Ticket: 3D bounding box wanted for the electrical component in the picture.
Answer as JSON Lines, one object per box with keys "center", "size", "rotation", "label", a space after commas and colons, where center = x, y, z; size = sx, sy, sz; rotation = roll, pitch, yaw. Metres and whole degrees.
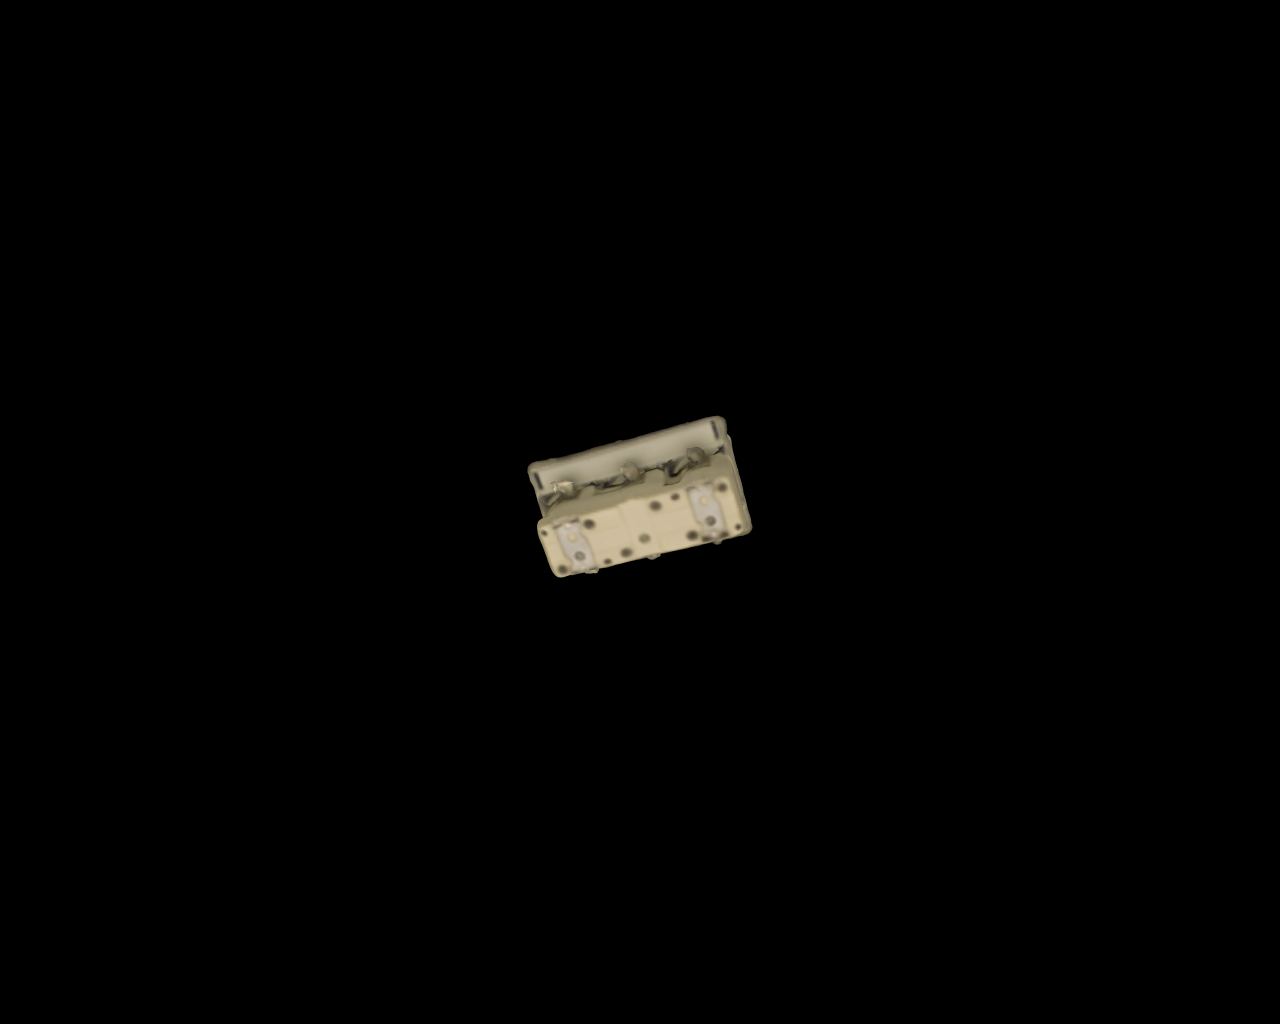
{"center": [0.001, -0.003, 0.650], "size": [0.121, 0.078, 0.063], "rotation": [-14, 26, 7], "label": "electrical component"}
